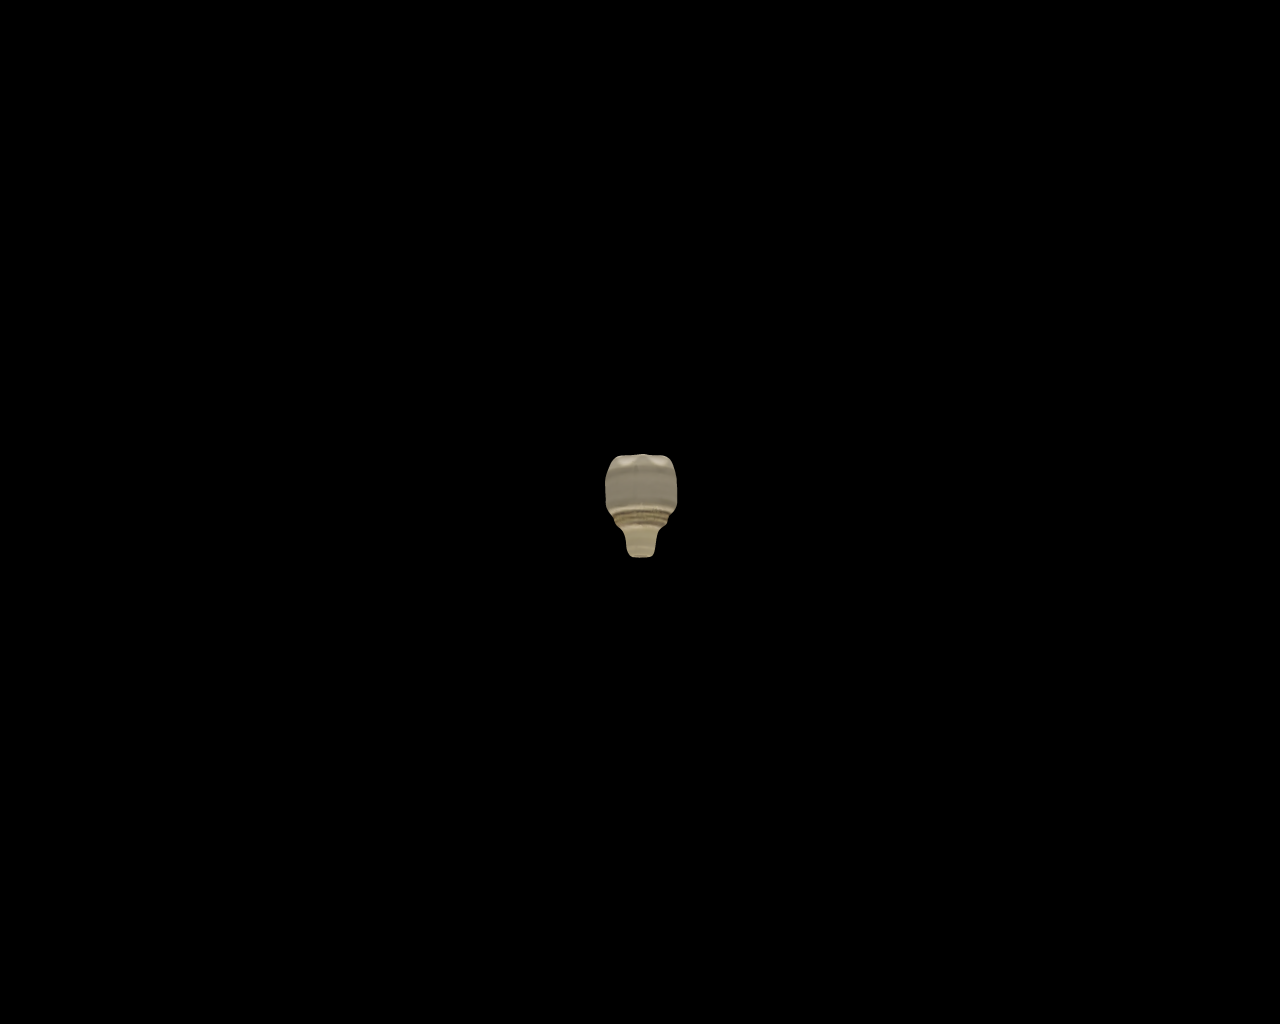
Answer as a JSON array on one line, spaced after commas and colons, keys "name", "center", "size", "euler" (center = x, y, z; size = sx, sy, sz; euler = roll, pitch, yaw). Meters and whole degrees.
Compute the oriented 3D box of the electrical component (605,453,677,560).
[{"name": "electrical component", "center": [0.001, -0.003, 0.650], "size": [0.043, 0.062, 0.043], "euler": [0, -11, 0]}]
